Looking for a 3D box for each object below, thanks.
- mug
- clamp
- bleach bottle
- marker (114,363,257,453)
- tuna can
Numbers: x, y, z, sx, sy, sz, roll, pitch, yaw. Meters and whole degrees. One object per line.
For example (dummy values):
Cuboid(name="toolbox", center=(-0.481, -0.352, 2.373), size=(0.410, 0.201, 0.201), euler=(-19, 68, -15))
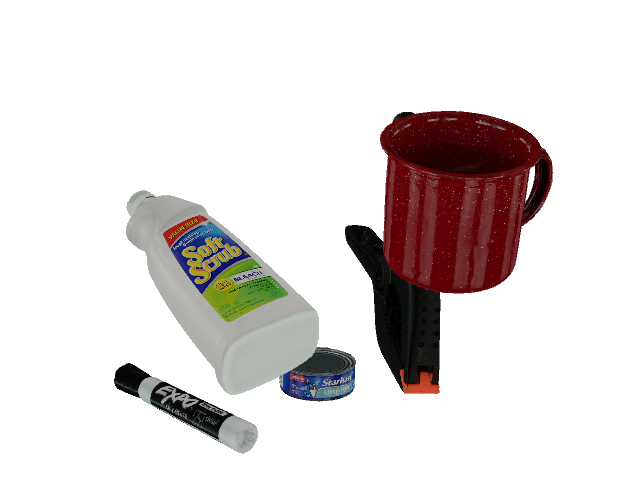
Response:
Cuboid(name="mug", center=(0.090, -0.025, 0.641), size=(0.117, 0.081, 0.093), euler=(-15, 34, -28))
Cuboid(name="clamp", center=(0.063, 0.017, 0.824), size=(0.036, 0.210, 0.165), euler=(1, -42, -14))
Cuboid(name="bleach bottle", center=(-0.110, 0.030, 0.963), size=(0.102, 0.068, 0.251), euler=(-22, 43, -30))
Cuboid(name="marker", center=(-0.088, 0.103, 0.668), size=(0.121, 0.020, 0.020), euler=(18, 11, 39))
Cuboid(name="tuna can", center=(-0.004, 0.149, 1.193), size=(0.086, 0.034, 0.086), euler=(1, 14, 0))
